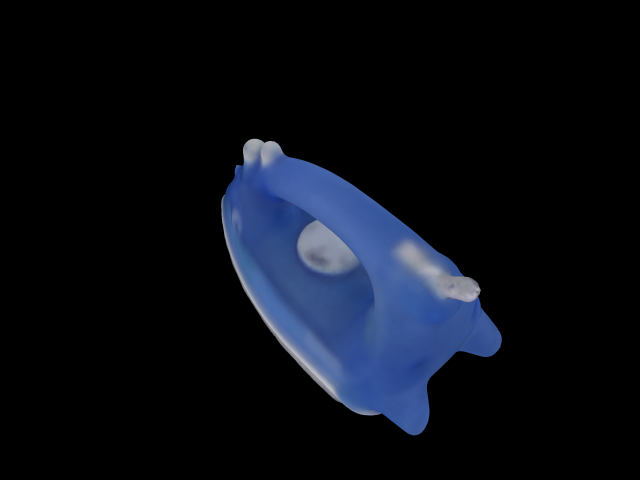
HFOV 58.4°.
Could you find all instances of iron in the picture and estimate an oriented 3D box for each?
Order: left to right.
[{"bbox_3d":[0.004,0.001,0.400,0.119,0.141,0.257,-39,62,-24],"label":"iron"}]
